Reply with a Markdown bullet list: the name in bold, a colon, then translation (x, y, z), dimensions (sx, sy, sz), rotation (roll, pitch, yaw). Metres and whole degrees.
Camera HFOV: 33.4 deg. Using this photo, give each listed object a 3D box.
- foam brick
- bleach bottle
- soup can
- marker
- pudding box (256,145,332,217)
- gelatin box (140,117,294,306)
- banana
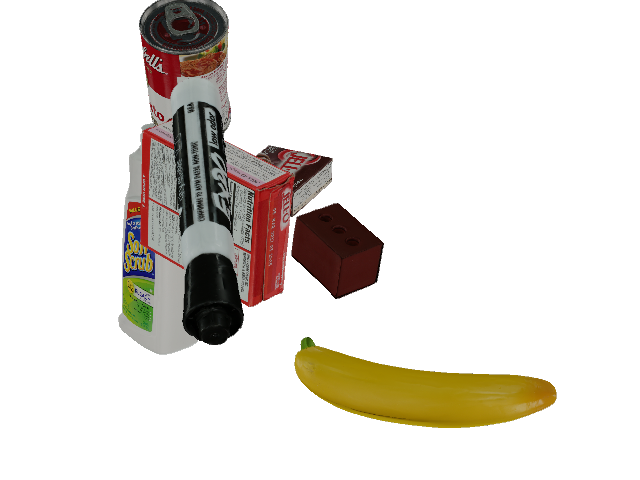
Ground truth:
- **foam brick**: translation (0.016, 0.009, 1.034), dimensions (0.052, 0.051, 0.078), rotation (-21, 45, -31)
- **bleach bottle**: translation (-0.179, -0.006, 1.160), dimensions (0.067, 0.251, 0.103), rotation (-18, 32, -36)
- **soup can**: translation (-0.105, -0.134, 0.849), dimensions (0.068, 0.068, 0.102), rotation (0, -39, -2)
- **marker**: translation (-0.040, -0.013, 0.363), dimensions (0.020, 0.020, 0.121), rotation (0, 44, -11)
- **pudding box**: translation (-0.048, -0.074, 1.306), dimensions (0.090, 0.039, 0.113), rotation (12, 33, 23)
- **gelatin box**: translation (-0.057, -0.016, 0.572), dimensions (0.089, 0.073, 0.030), rotation (27, 37, 30)
- **banana**: translation (0.057, 0.097, 0.730), dimensions (0.198, 0.037, 0.069), rotation (10, 35, 27)
